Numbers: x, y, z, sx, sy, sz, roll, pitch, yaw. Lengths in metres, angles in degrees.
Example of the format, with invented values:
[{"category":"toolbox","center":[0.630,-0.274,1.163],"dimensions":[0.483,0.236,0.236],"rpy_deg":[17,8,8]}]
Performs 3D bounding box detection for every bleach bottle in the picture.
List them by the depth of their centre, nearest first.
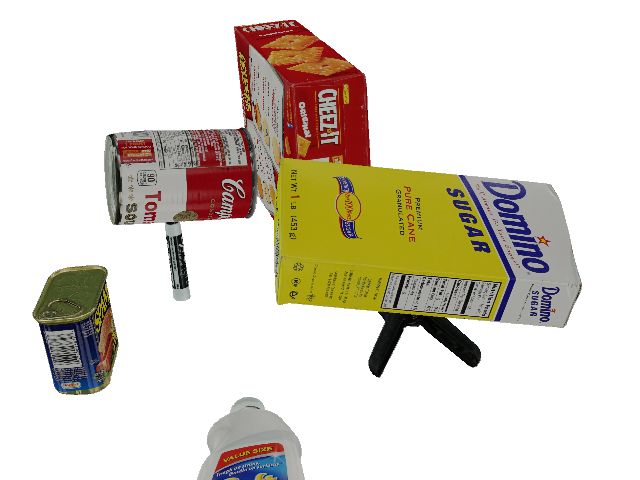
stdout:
[{"category":"bleach bottle","center":[-0.060,0.204,0.804],"dimensions":[0.102,0.068,0.251],"rpy_deg":[-4,28,-3]}]

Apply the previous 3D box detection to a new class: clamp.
[{"category":"clamp","center":[0.111,0.081,1.178],"dimensions":[0.120,0.171,0.039],"rpy_deg":[5,-43,-5]}]

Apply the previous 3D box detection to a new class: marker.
[{"category":"marker","center":[-0.160,0.009,1.180],"dimensions":[0.020,0.121,0.020],"rpy_deg":[-4,23,1]}]

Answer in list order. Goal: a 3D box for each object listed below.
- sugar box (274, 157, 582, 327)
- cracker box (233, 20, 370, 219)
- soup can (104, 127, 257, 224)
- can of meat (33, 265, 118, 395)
[{"category":"sugar box","center":[0.061,0.000,0.644],"dimensions":[0.176,0.048,0.093],"rpy_deg":[3,44,-5]},{"category":"cracker box","center":[-0.017,-0.097,0.969],"dimensions":[0.072,0.164,0.214],"rpy_deg":[-10,26,-13]},{"category":"soup can","center":[-0.103,-0.047,0.783],"dimensions":[0.102,0.068,0.069],"rpy_deg":[-4,1,-17]},{"category":"can of meat","center":[-0.225,0.084,0.998],"dimensions":[0.057,0.084,0.102],"rpy_deg":[-5,26,1]}]
